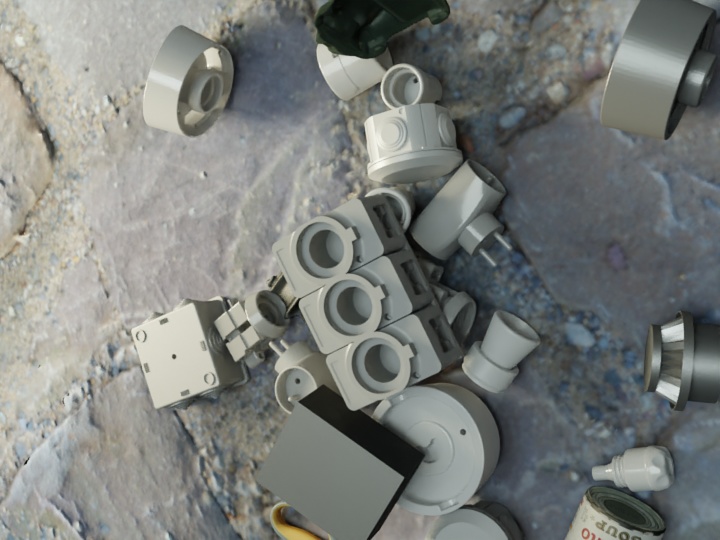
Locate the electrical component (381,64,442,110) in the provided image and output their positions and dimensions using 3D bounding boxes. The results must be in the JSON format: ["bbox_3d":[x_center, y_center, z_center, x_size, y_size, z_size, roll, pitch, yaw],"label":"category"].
[{"bbox_3d":[0.045,-0.153,0.916,0.040,0.046,0.040,2,93,28],"label":"electrical component"}]

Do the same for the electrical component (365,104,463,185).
[{"bbox_3d":[0.044,-0.104,0.902,0.080,0.080,0.051,-13,81,28],"label":"electrical component"}]

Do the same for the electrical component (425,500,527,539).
[{"bbox_3d":[0.099,0.236,0.906,0.080,0.051,0.080,2,93,28],"label":"electrical component"}]

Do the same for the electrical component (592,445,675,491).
[{"bbox_3d":[0.215,0.158,0.850,0.061,0.035,0.035,-12,87,30],"label":"electrical component"}]

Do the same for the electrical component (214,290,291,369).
[{"bbox_3d":[-0.098,0.050,1.004,0.055,0.048,0.066,-39,75,32],"label":"electrical component"}]

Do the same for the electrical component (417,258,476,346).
[{"bbox_3d":[0.061,0.037,0.911,0.057,0.058,0.078,27,98,25],"label":"electrical component"}]

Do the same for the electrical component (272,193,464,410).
[{"bbox_3d":[0.004,0.025,0.865,0.089,0.062,0.150,-28,86,25],"label":"electrical component"}]

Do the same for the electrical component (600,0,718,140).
[{"bbox_3d":[0.226,-0.147,0.790,0.060,0.108,0.108,23,103,19],"label":"electrical component"}]

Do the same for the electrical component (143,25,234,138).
[{"bbox_3d":[-0.164,-0.174,1.000,0.064,0.099,0.099,24,103,19],"label":"electrical component"}]

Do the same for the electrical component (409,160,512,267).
[{"bbox_3d":[0.094,-0.038,0.898,0.079,0.044,0.077,48,112,18],"label":"electrical component"}]

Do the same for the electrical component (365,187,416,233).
[{"bbox_3d":[0.026,-0.051,0.921,0.044,0.065,0.044,2,100,11],"label":"electrical component"}]

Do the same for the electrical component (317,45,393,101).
[{"bbox_3d":[-0.003,-0.182,0.937,0.047,0.055,0.055,-23,82,23],"label":"electrical component"}]

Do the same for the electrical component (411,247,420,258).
[{"bbox_3d":[0.000,0.000,0.929,0.077,0.043,0.079,28,71,9],"label":"electrical component"}]

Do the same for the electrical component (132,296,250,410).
[{"bbox_3d":[-0.166,0.081,1.039,0.100,0.048,0.099,-22,82,27],"label":"electrical component"}]

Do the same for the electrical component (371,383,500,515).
[{"bbox_3d":[0.066,0.147,0.912,0.108,0.060,0.108,2,95,29],"label":"electrical component"}]

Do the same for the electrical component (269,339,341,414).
[{"bbox_3d":[-0.049,0.090,0.962,0.079,0.077,0.044,43,111,19],"label":"electrical component"}]

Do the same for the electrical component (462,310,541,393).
[{"bbox_3d":[0.116,0.068,0.891,0.045,0.045,0.055,39,110,21],"label":"electrical component"}]
